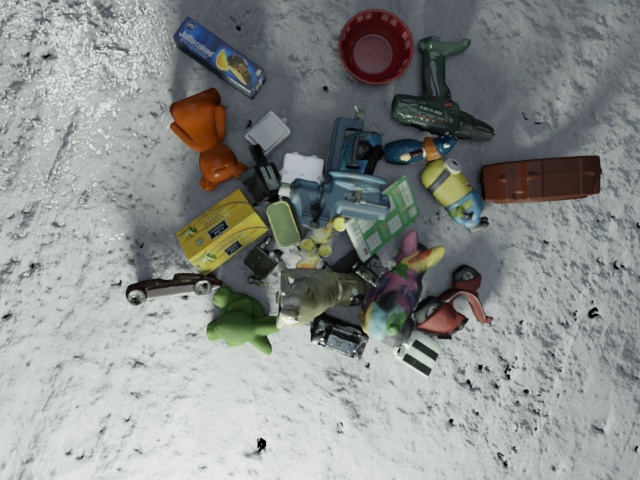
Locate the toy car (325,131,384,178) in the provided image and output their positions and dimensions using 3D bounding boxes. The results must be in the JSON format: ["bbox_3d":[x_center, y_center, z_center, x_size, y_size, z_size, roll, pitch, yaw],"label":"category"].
[{"bbox_3d":[0.065,-0.165,1.153,0.103,0.109,0.161,27,106,21],"label":"toy car"}]

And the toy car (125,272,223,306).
[{"bbox_3d":[-0.309,0.098,1.137,0.202,0.089,0.053,-9,95,-1],"label":"toy car"}]

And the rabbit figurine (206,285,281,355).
[{"bbox_3d":[-0.164,0.181,1.106,0.159,0.170,0.121,23,91,-2],"label":"rabbit figurine"}]

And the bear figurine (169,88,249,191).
[{"bbox_3d":[-0.233,-0.212,1.138,0.120,0.132,0.195,-25,110,-1],"label":"bear figurine"}]

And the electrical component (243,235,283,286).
[{"bbox_3d":[-0.122,0.051,1.159,0.102,0.045,0.078,-42,92,15],"label":"electrical component"}]

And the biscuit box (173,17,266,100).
[{"bbox_3d":[-0.213,-0.386,1.148,0.203,0.063,0.059,34,88,-3],"label":"biscuit box"}]

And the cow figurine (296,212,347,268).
[{"bbox_3d":[-0.005,-0.003,1.158,0.068,0.098,0.167,26,109,-8],"label":"cow figurine"}]

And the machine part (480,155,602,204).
[{"bbox_3d":[0.452,-0.123,1.113,0.201,0.201,0.087,-4,93,-3],"label":"machine part"}]

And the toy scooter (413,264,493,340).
[{"bbox_3d":[0.302,0.155,1.176,0.184,0.075,0.135,-41,93,-6],"label":"toy scooter"}]

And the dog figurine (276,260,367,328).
[{"bbox_3d":[0.010,0.116,1.076,0.191,0.172,0.121,4,124,-7],"label":"dog figurine"}]

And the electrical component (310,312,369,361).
[{"bbox_3d":[0.039,0.202,1.134,0.115,0.134,0.058,20,92,-2],"label":"electrical component"}]

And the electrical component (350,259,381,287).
[{"bbox_3d":[0.092,0.066,1.114,0.063,0.094,0.021,37,97,-22],"label":"electrical component"}]

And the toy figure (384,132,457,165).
[{"bbox_3d":[0.217,-0.196,1.155,0.155,0.057,0.064,-4,64,19],"label":"toy figure"}]

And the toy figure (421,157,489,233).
[{"bbox_3d":[0.294,-0.097,1.168,0.089,0.082,0.180,-33,95,-4],"label":"toy figure"}]

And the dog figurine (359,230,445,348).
[{"bbox_3d":[0.176,0.094,1.122,0.108,0.191,0.219,27,104,-1],"label":"dog figurine"}]

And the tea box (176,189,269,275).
[{"bbox_3d":[-0.206,-0.018,1.130,0.170,0.068,0.098,-37,48,-4],"label":"tea box"}]

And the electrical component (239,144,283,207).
[{"bbox_3d":[-0.125,-0.134,1.115,0.048,0.075,0.119,-28,89,35],"label":"electrical component"}]

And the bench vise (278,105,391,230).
[{"bbox_3d":[0.036,-0.134,1.035,0.224,0.129,0.240,10,91,2],"label":"bench vise"}]

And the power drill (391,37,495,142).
[{"bbox_3d":[0.277,-0.327,1.169,0.232,0.086,0.207,6,98,0],"label":"power drill"}]

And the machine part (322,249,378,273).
[{"bbox_3d":[0.060,0.060,1.181,0.139,0.039,0.084,-38,88,0],"label":"machine part"}]
